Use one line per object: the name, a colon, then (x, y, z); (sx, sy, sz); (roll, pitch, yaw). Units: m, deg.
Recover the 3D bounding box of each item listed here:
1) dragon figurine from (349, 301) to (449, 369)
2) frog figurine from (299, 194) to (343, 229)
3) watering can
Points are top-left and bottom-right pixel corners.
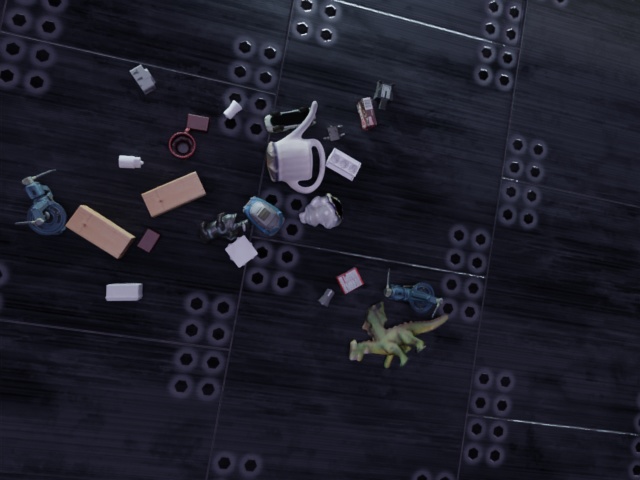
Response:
dragon figurine: (0.285, 0.351, 2.023); (0.413, 0.121, 0.243); (-40, 88, -11)
frog figurine: (0.006, -0.100, 1.995); (0.158, 0.125, 0.136); (-27, 106, 25)
watering can: (-0.093, -0.345, 1.957); (0.225, 0.105, 0.344); (-6, 101, -11)
